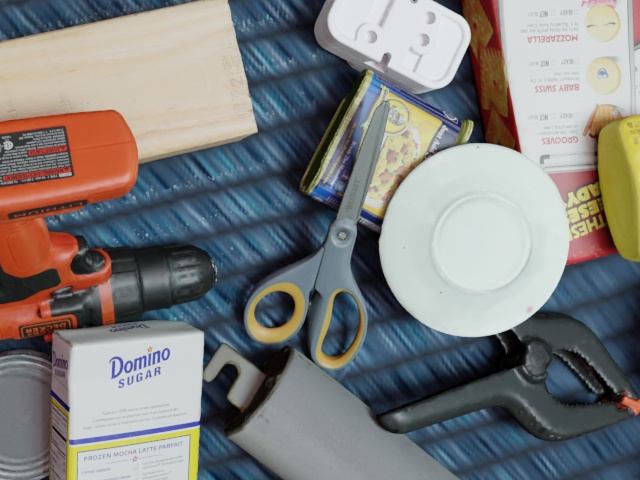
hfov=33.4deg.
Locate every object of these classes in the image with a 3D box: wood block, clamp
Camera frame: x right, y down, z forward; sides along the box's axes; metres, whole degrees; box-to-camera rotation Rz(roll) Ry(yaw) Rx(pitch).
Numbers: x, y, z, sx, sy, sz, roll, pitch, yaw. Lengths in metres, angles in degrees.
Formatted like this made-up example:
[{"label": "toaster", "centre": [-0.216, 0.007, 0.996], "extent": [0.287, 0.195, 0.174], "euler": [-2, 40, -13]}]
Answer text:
[{"label": "wood block", "centre": [-0.154, -0.087, 0.684], "extent": [0.206, 0.091, 0.090], "euler": [-14, 95, -10]}, {"label": "clamp", "centre": [0.139, 0.095, 0.766], "extent": [0.209, 0.036, 0.164], "euler": [31, 68, -17]}]

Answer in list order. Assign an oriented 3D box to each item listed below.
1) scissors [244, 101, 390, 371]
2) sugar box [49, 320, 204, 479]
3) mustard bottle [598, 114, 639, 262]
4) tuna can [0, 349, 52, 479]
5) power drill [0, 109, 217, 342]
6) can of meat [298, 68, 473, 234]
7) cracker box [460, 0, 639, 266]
[{"label": "scissors", "centre": [-0.005, 0.001, 0.721], "extent": [0.096, 0.016, 0.202], "euler": [1, 117, 0]}, {"label": "sugar box", "centre": [-0.129, 0.143, 0.702], "extent": [0.093, 0.048, 0.176], "euler": [-2, 100, -33]}, {"label": "mustard bottle", "centre": [0.288, -0.046, 0.720], "extent": [0.191, 0.058, 0.096], "euler": [-9, 87, -10]}, {"label": "tuna can", "centre": [-0.201, 0.117, 0.715], "extent": [0.086, 0.034, 0.086], "euler": [-1, 93, -12]}, {"label": "power drill", "centre": [-0.148, 0.000, 0.649], "extent": [0.184, 0.188, 0.057], "euler": [-11, 60, -16]}, {"label": "can of meat", "centre": [0.044, -0.057, 0.744], "extent": [0.084, 0.057, 0.102], "euler": [27, 87, -10]}, {"label": "cracker box", "centre": [0.201, -0.102, 0.766], "extent": [0.164, 0.072, 0.214], "euler": [-13, 97, -10]}]
